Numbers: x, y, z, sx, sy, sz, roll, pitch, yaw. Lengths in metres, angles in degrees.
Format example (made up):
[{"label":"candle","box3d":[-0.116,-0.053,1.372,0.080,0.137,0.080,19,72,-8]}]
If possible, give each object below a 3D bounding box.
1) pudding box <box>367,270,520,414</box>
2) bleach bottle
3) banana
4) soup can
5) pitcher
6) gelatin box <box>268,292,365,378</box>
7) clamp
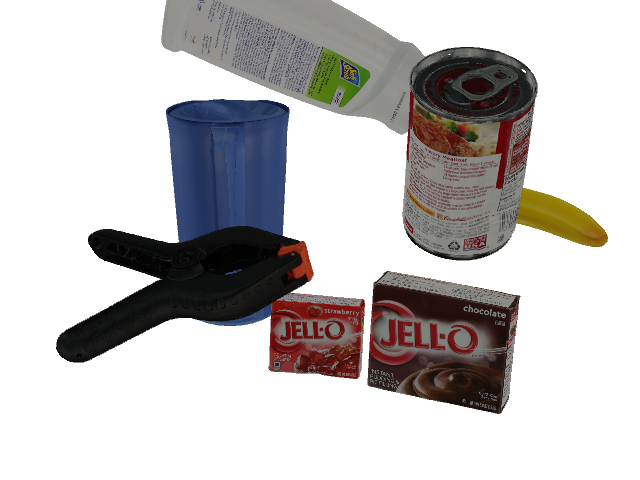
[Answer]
[{"label":"pudding box","box3d":[0.095,0.078,0.838,0.114,0.090,0.039,9,21,18]},{"label":"bleach bottle","box3d":[-0.003,-0.149,0.869,0.251,0.068,0.103,28,-34,3]},{"label":"banana","box3d":[0.202,-0.029,1.103,0.198,0.037,0.069,11,38,22]},{"label":"soup can","box3d":[0.082,-0.047,0.600,0.068,0.102,0.068,0,43,0]},{"label":"pitcher","box3d":[-0.100,-0.030,1.177,0.145,0.243,0.148,15,23,39]},{"label":"gelatin box","box3d":[-0.004,0.091,1.021,0.089,0.073,0.030,5,14,8]},{"label":"clamp","box3d":[-0.093,0.032,0.709,0.172,0.120,0.039,-5,-44,18]}]
